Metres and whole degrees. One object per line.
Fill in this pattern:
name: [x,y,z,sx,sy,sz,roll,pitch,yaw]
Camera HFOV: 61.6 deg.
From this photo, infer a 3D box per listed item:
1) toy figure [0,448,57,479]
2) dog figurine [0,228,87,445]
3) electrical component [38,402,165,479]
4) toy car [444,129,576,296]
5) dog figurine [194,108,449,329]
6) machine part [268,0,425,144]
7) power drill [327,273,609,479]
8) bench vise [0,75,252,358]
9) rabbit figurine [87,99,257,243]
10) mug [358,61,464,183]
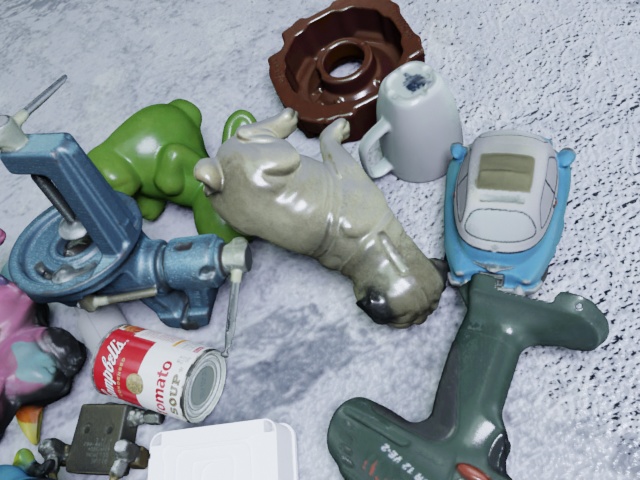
toy figure: [-0.273,0.224,0.444,0.180,0.082,0.089,-27,96,36]
dog figurine: [-0.340,0.104,0.535,0.192,0.108,0.219,-21,62,-11]
electrical component: [-0.200,0.186,0.488,0.102,0.045,0.078,1,65,18]
toy car: [0.155,-0.038,0.461,0.109,0.102,0.161,9,65,22]
dog figurine: [0.002,-0.004,0.449,0.172,0.121,0.191,-15,58,-30]
machine part: [0.030,-0.191,0.606,0.179,0.056,0.179,-7,63,14]
power drill: [0.128,0.135,0.376,0.232,0.085,0.207,15,70,43]
bench vise: [-0.180,-0.006,0.458,0.224,0.240,0.129,3,51,18]
rabbit figurine: [-0.124,-0.060,0.572,0.170,0.121,0.159,41,73,12]
mug: [0.083,-0.112,0.518,0.109,0.107,0.081,-28,58,-1]
